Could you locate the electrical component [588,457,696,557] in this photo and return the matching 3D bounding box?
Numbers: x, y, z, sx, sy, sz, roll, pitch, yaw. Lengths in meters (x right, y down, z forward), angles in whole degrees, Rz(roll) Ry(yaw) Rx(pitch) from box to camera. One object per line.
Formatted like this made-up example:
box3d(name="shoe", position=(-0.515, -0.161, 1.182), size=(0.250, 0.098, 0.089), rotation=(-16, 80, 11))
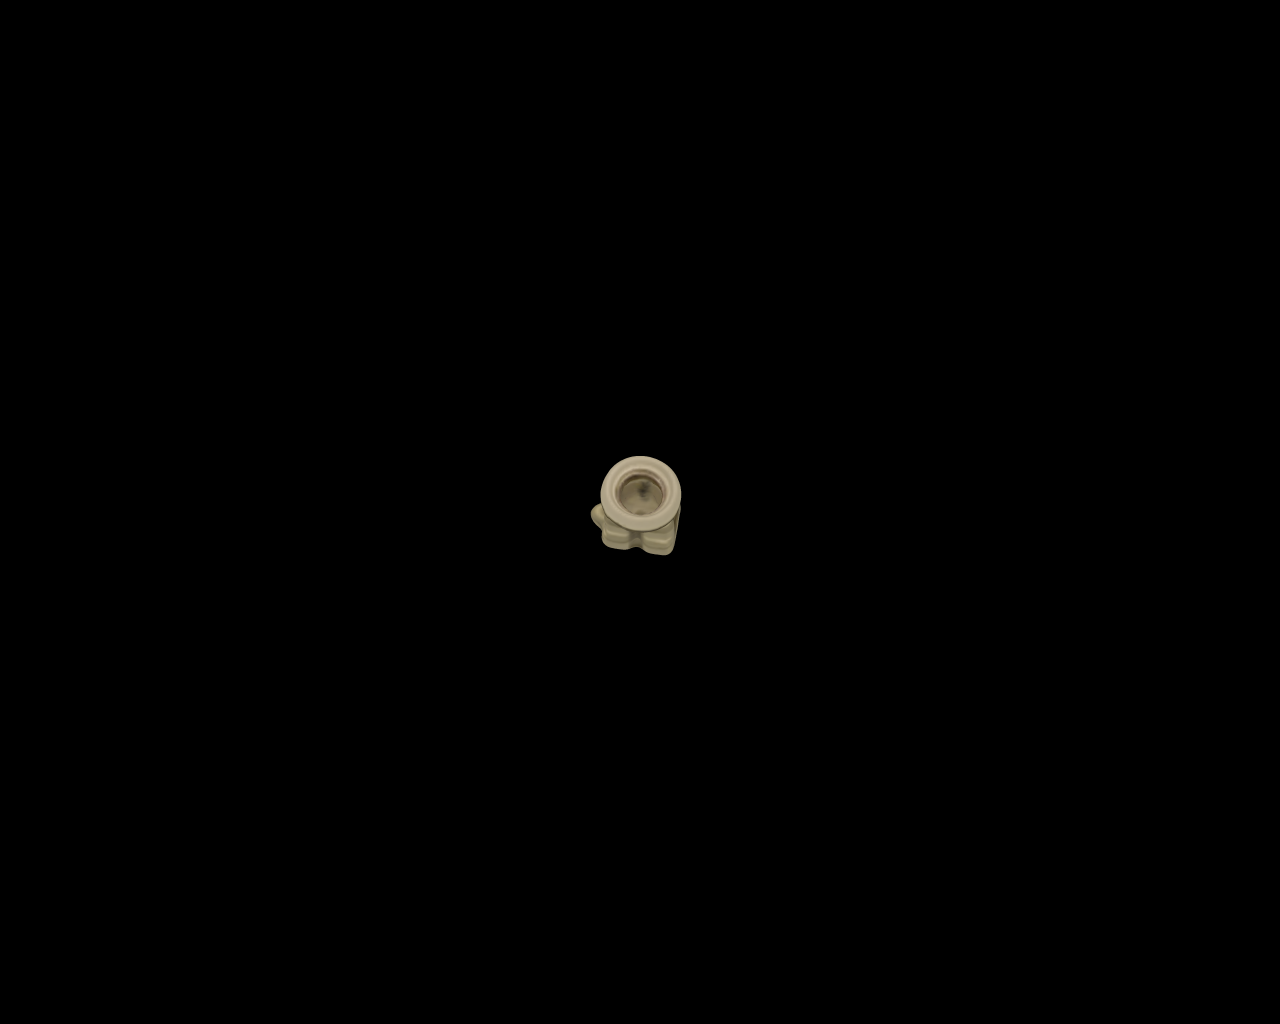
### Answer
box3d(name="electrical component", position=(0.001, -0.003, 0.650), size=(0.066, 0.048, 0.055), rotation=(8, -23, 3))
